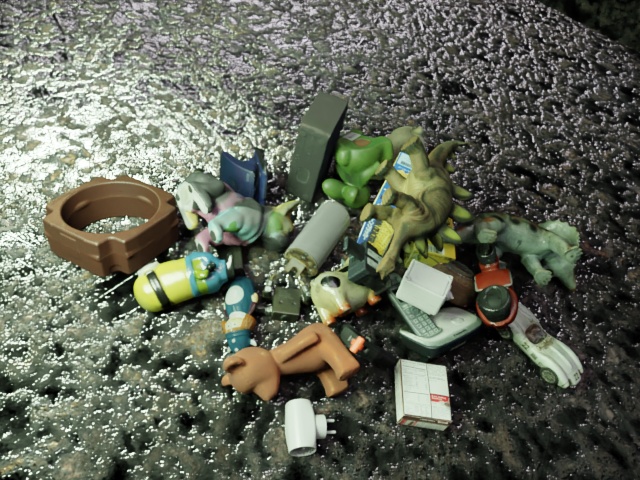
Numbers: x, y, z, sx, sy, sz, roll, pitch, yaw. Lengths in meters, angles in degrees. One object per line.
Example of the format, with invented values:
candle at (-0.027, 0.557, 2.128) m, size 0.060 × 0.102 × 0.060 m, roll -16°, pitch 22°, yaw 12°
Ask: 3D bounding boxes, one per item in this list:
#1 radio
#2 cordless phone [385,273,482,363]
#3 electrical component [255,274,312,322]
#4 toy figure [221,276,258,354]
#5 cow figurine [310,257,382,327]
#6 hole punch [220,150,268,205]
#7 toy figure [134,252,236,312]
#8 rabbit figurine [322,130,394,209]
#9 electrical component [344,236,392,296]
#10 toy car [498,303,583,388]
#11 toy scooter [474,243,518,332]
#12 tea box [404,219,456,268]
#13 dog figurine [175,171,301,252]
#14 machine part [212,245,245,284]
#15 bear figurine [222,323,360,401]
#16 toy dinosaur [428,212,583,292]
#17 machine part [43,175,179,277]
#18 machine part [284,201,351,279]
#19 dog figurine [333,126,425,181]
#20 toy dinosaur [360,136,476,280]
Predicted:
radio at (-0.010, -0.199, 1.192) m, size 0.073 × 0.229 × 0.131 m, roll 22°, pitch 51°, yaw 5°
cordless phone at (0.203, 0.132, 1.031) m, size 0.146 × 0.088 × 0.184 m, roll -19°, pitch 63°, yaw -29°
electrical component at (-0.066, 0.110, 1.017) m, size 0.102 × 0.045 × 0.078 m, roll 13°, pitch 45°, yaw -5°
toy figure at (-0.146, 0.136, 0.963) m, size 0.057 × 0.064 × 0.154 m, roll 28°, pitch 37°, yaw -28°
cow figurine at (0.057, 0.084, 1.043) m, size 0.195 × 0.085 × 0.127 m, roll -12°, pitch 65°, yaw -48°
hole punch at (-0.162, -0.125, 1.150) m, size 0.092 × 0.142 × 0.116 m, roll -3°, pitch 36°, yaw -21°
toy figure at (-0.241, 0.071, 0.961) m, size 0.180 × 0.082 × 0.089 m, roll -10°, pitch 47°, yaw -10°
rabbit figurine at (0.085, -0.137, 1.197) m, size 0.121 × 0.170 × 0.159 m, roll 17°, pitch 38°, yaw 24°
electrical component at (0.079, 0.044, 0.989) m, size 0.119 × 0.048 × 0.075 m, roll 29°, pitch 43°, yaw -27°
toy car at (0.433, 0.205, 1.069) m, size 0.073 × 0.056 × 0.202 m, roll -24°, pitch 59°, yaw -33°
toy scooter at (0.342, 0.106, 1.041) m, size 0.075 × 0.135 × 0.184 m, roll -12°, pitch 46°, yaw 19°
tea box at (0.242, -0.010, 1.201) m, size 0.098 × 0.068 × 0.170 m, roll 15°, pitch 46°, yaw -5°
dog figurine at (-0.147, -0.057, 1.050) m, size 0.219 × 0.108 × 0.191 m, roll -17°, pitch 75°, yaw -40°
machine part at (-0.179, 0.024, 1.070) m, size 0.084 × 0.039 × 0.139 m, roll 4°, pitch 46°, yaw -20°
bear figurine at (-0.054, 0.215, 0.878) m, size 0.196 × 0.120 × 0.132 m, roll -20°, pitch 61°, yaw -29°
toy dinosaur at (0.415, -0.002, 1.176) m, size 0.405 × 0.131 × 0.192 m, roll 19°, pitch 23°, yaw -7°
machine part at (-0.382, -0.029, 0.999) m, size 0.201 × 0.087 × 0.201 m, roll 21°, pitch 40°, yaw 20°
machine part at (-0.002, -0.003, 1.118) m, size 0.079 × 0.079 × 0.243 m, roll 28°, pitch 46°, yaw 9°
dog figurine at (0.141, -0.208, 1.288) m, size 0.190 × 0.172 × 0.121 m, roll -1°, pitch 38°, yaw -26°
toy dinosaur at (0.205, -0.092, 1.038) m, size 0.198 × 0.105 × 0.471 m, roll 42°, pitch 51°, yaw -16°
